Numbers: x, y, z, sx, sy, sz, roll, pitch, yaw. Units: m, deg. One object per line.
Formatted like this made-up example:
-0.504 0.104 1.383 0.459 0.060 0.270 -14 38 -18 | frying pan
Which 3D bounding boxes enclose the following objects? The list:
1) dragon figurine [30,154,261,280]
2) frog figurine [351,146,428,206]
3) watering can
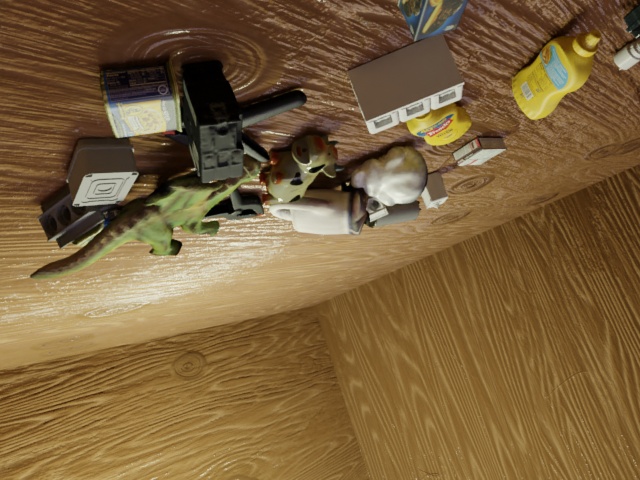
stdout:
-0.264 -0.052 0.844 0.415 0.123 0.239 -30 174 -31 | dragon figurine
0.155 -0.145 1.149 0.160 0.125 0.134 -1 126 -28 | frog figurine
0.004 -0.063 1.247 0.224 0.104 0.346 3 175 8 | watering can
